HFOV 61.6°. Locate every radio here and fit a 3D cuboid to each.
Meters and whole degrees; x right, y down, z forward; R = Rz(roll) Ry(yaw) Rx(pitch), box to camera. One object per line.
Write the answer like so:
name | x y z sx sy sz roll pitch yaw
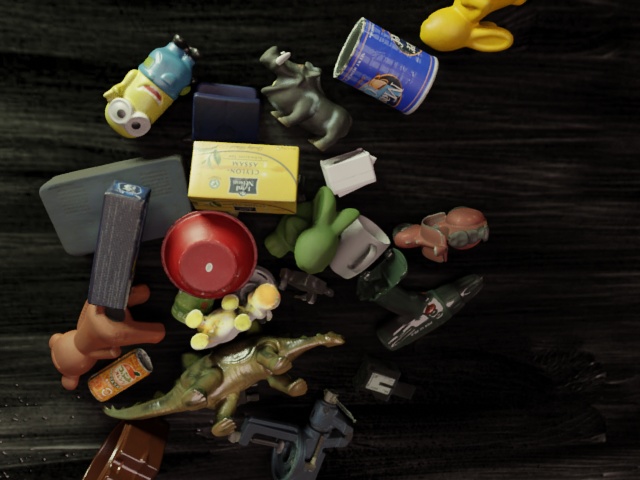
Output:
radio | -0.328 -0.062 0.903 0.230 0.073 0.131 -13 110 -3

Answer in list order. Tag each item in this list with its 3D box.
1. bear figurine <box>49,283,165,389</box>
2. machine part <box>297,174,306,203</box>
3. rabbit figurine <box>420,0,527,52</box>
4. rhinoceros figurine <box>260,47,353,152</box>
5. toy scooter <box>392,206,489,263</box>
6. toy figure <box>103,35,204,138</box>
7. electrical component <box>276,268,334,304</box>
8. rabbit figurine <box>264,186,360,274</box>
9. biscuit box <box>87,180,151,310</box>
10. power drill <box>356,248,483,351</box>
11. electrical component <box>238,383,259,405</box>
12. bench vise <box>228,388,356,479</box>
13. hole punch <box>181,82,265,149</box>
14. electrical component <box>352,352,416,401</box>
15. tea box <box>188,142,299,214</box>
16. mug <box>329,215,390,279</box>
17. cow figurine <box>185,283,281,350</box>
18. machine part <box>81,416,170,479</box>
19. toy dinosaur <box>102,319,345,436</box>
bear figurine | -0.388 0.176 0.959 0.196 0.132 0.120 -44 66 33
machine part | -0.094 -0.089 0.936 0.139 0.084 0.039 -2 134 0
rabbit figurine | 0.248 -0.381 0.887 0.162 0.122 0.173 34 114 -27
rhinoceros figurine | -0.027 -0.234 0.894 0.190 0.073 0.112 40 99 -19
toy scooter | 0.232 -0.007 0.977 0.184 0.135 0.075 -11 108 -7
toy figure | -0.262 -0.238 0.852 0.082 0.089 0.180 39 89 -3
electrical component | -0.032 0.086 0.996 0.102 0.078 0.045 34 73 -46
rabbit figurine | -0.002 -0.003 0.921 0.121 0.170 0.159 36 100 -18
biscuit box | -0.320 0.009 0.857 0.063 0.059 0.202 13 112 -14
power drill | 0.179 0.100 1.019 0.232 0.086 0.207 -40 134 11
electrical component | -0.169 0.301 1.071 0.094 0.021 0.063 -4 109 -8
bench vise | -0.059 0.387 1.066 0.240 0.129 0.223 20 105 -22
hole punch | -0.154 -0.192 0.881 0.142 0.092 0.115 2 111 -14
electrical component | 0.134 0.286 1.102 0.119 0.048 0.074 16 105 -14
tea box | -0.119 -0.099 0.867 0.170 0.068 0.098 2 74 -3
mug | 0.068 0.025 0.981 0.080 0.110 0.107 29 114 -26
cow figurine | -0.141 0.133 0.932 0.167 0.098 0.068 -24 75 -2
machine part | -0.370 0.427 0.984 0.087 0.201 0.201 34 100 -14
toy dinosaur | -0.180 0.247 0.958 0.472 0.199 0.105 -20 111 -3
